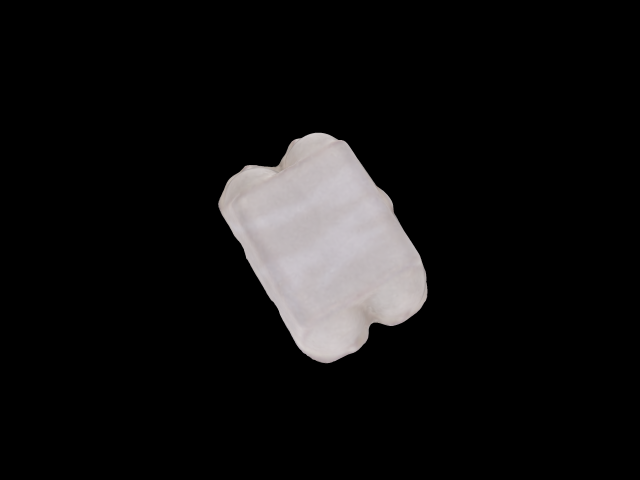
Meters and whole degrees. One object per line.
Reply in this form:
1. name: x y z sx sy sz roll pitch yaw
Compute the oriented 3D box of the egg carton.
1. egg carton: 0.004 0.001 0.400 0.107 0.069 0.150 -31 78 -7
